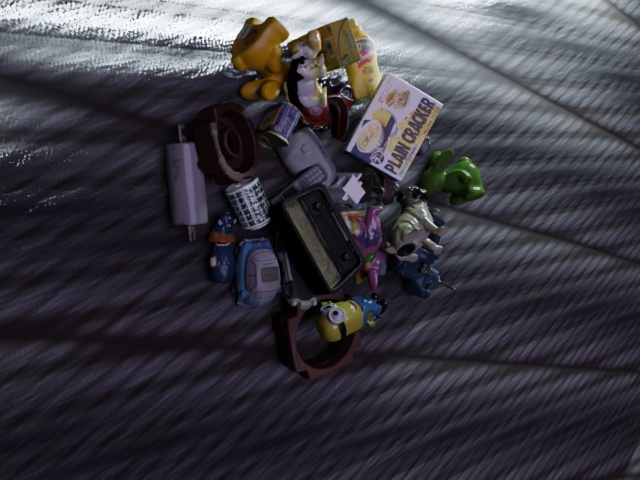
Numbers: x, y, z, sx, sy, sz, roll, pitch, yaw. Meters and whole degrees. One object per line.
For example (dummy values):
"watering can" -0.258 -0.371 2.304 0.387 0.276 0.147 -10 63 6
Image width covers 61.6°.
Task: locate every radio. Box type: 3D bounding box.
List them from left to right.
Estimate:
"radio" -0.002 -0.004 1.192 0.131 0.073 0.229 -34 100 -32

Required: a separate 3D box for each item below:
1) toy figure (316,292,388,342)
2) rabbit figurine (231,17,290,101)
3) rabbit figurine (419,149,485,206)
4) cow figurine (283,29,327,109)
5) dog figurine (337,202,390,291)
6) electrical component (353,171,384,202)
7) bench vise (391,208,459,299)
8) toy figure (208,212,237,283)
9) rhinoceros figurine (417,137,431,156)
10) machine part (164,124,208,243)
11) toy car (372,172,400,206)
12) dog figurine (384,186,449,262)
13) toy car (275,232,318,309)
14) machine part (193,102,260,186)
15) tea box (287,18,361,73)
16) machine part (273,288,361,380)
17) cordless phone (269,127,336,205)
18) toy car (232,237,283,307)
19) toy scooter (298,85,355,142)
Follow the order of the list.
"toy figure" 0.075 0.181 1.264 0.180 0.082 0.089 -12 98 -35
"rabbit figurine" -0.107 -0.379 1.179 0.173 0.122 0.162 36 71 -50
"rabbit figurine" 0.357 -0.173 1.502 0.170 0.121 0.159 -6 94 -18
"cow figurine" -0.034 -0.363 1.149 0.098 0.068 0.167 -3 130 3
"dog figurine" 0.093 0.019 1.349 0.191 0.109 0.219 -10 102 -33
"electrical component" 0.108 -0.136 1.356 0.078 0.102 0.045 68 26 -56
"bench vise" 0.291 0.034 1.474 0.223 0.129 0.240 23 86 -35
"toy figure" -0.215 0.017 1.173 0.058 0.064 0.154 0 90 5
"rhinoceros figurine" 0.219 -0.299 1.406 0.073 0.112 0.190 -44 104 -1
"machine part" -0.276 -0.115 1.109 0.079 0.079 0.243 -8 100 -33
"toy car" 0.163 -0.192 1.406 0.089 0.053 0.202 -21 108 -51
"dog figurine" 0.218 -0.050 1.381 0.172 0.191 0.121 -6 138 -23
"toy car" -0.055 0.065 1.241 0.073 0.056 0.202 3 62 -32
"machine part" -0.194 -0.202 1.128 0.179 0.056 0.179 19 69 -61
"tea box" 0.007 -0.426 1.213 0.068 0.170 0.098 -30 111 -26
"machine part" -0.006 0.220 1.312 0.201 0.087 0.201 -16 104 -31
"cordless phone" -0.066 -0.158 1.243 0.184 0.089 0.146 -43 116 -18
"toy car" -0.132 0.076 1.207 0.109 0.103 0.161 -3 98 -34
"toy scooter" 0.016 -0.296 1.289 0.184 0.075 0.135 -18 106 -35
